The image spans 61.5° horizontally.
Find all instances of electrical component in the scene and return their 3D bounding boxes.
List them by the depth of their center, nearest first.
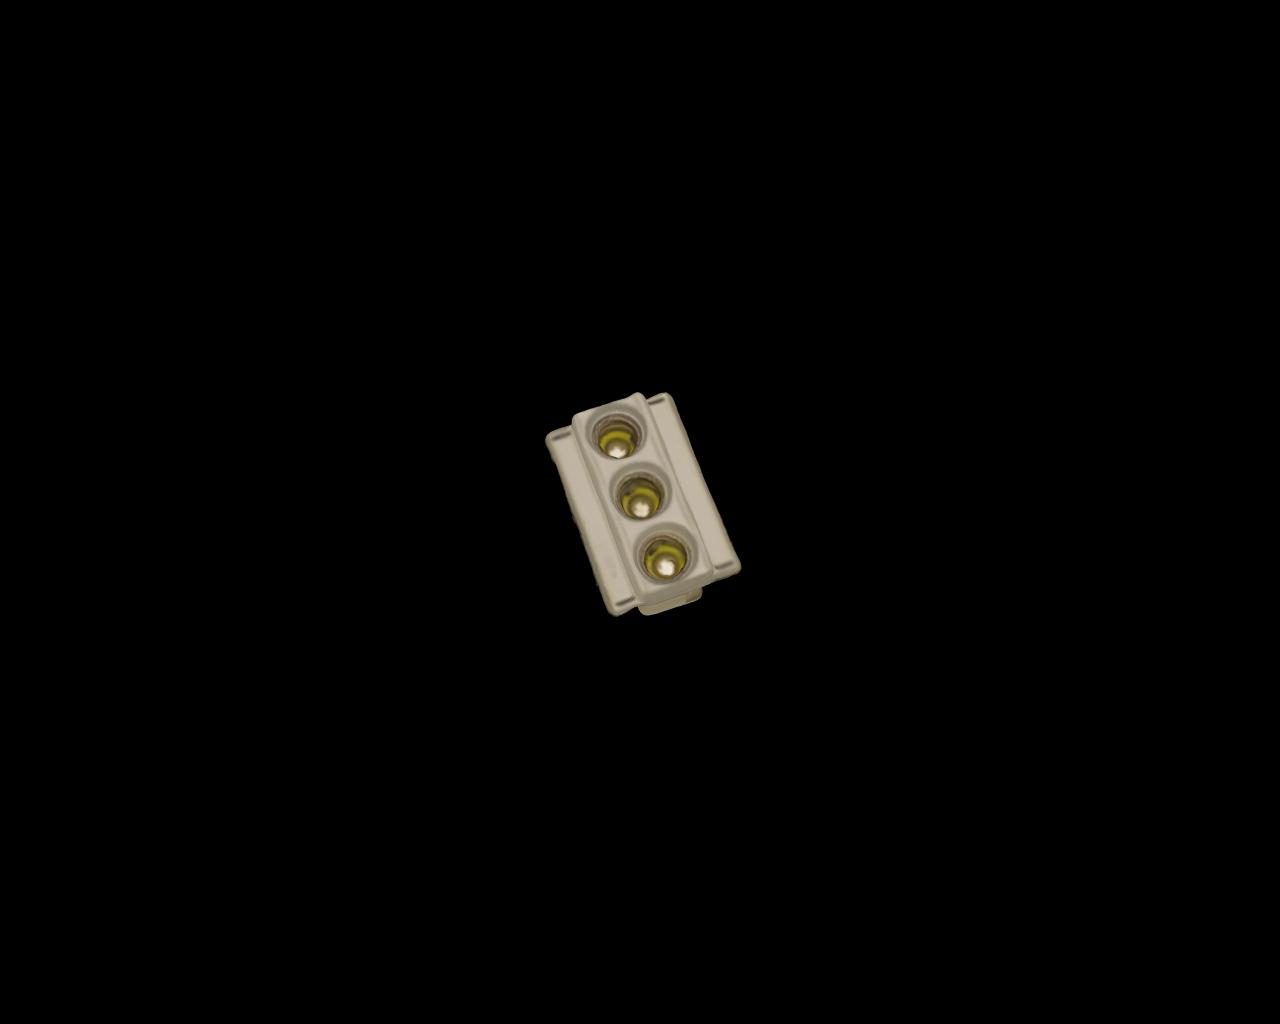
[{"bbox_3d":[0.001,-0.003,0.650,0.079,0.121,0.063,-19,-19,-7],"label":"electrical component"}]
